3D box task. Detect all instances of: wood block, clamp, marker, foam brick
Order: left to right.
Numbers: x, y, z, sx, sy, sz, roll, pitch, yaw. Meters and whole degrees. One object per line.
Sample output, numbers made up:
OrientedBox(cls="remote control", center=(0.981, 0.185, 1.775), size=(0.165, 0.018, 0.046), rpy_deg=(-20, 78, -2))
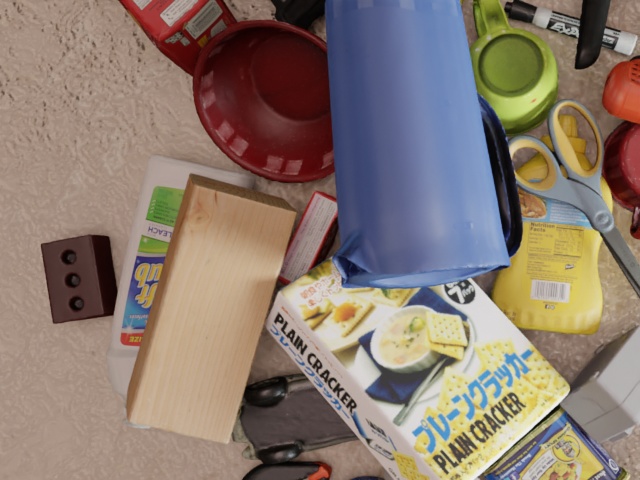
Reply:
OrientedBox(cls="foam brick", center=(-0.225, 0.037, 1.006), size=(0.053, 0.051, 0.078), rpy_deg=(-11, 88, 7))
OrientedBox(cls="wood block", center=(-0.096, 0.057, 0.918), size=(0.090, 0.090, 0.206), rpy_deg=(15, 97, -12))
OrientedBox(cls="clamp", center=(-0.068, 0.254, 0.990), size=(0.120, 0.039, 0.171), rpy_deg=(45, 91, 0))
OrientedBox(cls="marker", center=(0.226, -0.194, 0.968), size=(0.121, 0.020, 0.020), rpy_deg=(19, 91, 7))
OrientedBox(cls="clamp", center=(0.239, -0.242, 0.919), size=(0.209, 0.036, 0.165), rpy_deg=(-30, 70, -16))

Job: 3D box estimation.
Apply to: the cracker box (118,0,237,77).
OrientedBox(cls="cracker box", center=(-0.170, -0.253, 0.947), size=(0.072, 0.164, 0.214), rpy_deg=(-42, 85, 3))

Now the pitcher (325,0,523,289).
OrientedBox(cls="pitcher", center=(0.078, -0.084, 0.851), size=(0.145, 0.149, 0.243), rpy_deg=(-7, 84, 12))

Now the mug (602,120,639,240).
OrientedBox(cls="mug", center=(0.291, -0.057, 0.926), size=(0.093, 0.081, 0.117), rpy_deg=(17, 91, 7))

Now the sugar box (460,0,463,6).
OrientedBox(cls="sugar box", center=(0.083, -0.221, 0.974), size=(0.093, 0.048, 0.176), rpy_deg=(18, 88, 9))

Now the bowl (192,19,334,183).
OrientedBox(cls="bowl", center=(-0.031, -0.133, 0.960), size=(0.162, 0.055, 0.162), rpy_deg=(12, 128, 15))

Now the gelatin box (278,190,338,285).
OrientedBox(cls="gelatin box", center=(-0.006, 0.001, 0.967), size=(0.030, 0.073, 0.089), rpy_deg=(25, 92, 6))

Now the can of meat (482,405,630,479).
OrientedBox(cls="can of meat", center=(0.206, 0.206, 0.946), size=(0.102, 0.057, 0.084), rpy_deg=(-41, 83, 5))

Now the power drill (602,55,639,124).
OrientedBox(cls="power drill", center=(0.337, -0.150, 0.885), size=(0.184, 0.057, 0.187), rpy_deg=(18, 53, 5))

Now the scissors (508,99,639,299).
OrientedBox(cls="scissors", center=(0.219, -0.019, 0.909), size=(0.096, 0.016, 0.202), rpy_deg=(-15, 89, 3))

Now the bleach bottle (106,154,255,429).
OrientedBox(cls="bleach bottle", center=(-0.136, 0.052, 0.991), size=(0.102, 0.068, 0.251), rpy_deg=(13, 93, 6))

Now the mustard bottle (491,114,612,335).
OrientedBox(cls="mustard bottle", center=(0.208, -0.015, 0.948), size=(0.096, 0.058, 0.191), rpy_deg=(6, 90, 6))

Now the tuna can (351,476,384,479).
OrientedBox(cls="tuna can", center=(0.043, 0.261, 0.977), size=(0.086, 0.033, 0.086), rpy_deg=(0, 89, 7))
